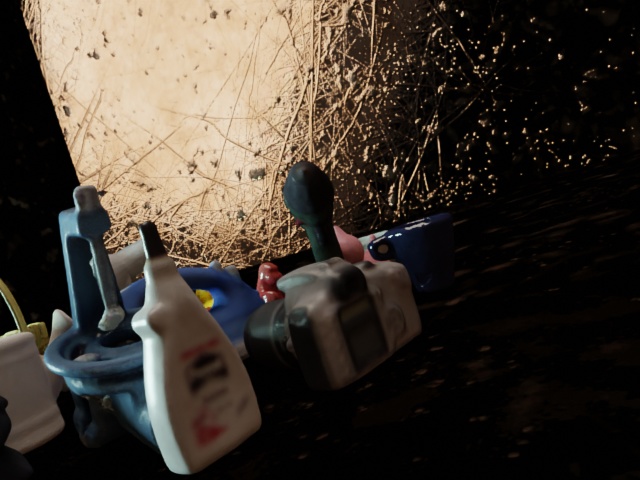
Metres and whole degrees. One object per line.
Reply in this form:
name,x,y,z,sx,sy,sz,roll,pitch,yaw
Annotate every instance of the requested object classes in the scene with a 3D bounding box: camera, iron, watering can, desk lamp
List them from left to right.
watering can,-0.353,0.132,0.625,0.100,0.194,0.173,-16,3,35
desk lamp,-0.385,0.110,1.192,0.204,0.213,0.117,-19,3,-30
iron,-0.160,0.094,0.711,0.259,0.141,0.118,-20,3,-39
camera,0.001,0.070,0.541,0.136,0.101,0.144,-16,3,42

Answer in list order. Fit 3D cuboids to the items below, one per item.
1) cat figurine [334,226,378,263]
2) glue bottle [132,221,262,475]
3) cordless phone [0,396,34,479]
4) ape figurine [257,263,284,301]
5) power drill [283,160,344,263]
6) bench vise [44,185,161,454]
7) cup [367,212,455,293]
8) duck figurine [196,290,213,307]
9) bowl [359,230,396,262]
cat figurine,0.058,0.028,0.925,0.128,0.118,0.067,-20,3,-44
glue bottle,-0.098,0.070,0.409,0.037,0.173,0.078,-16,3,36
cordless phone,-0.329,0.135,0.490,0.094,0.185,0.147,-20,3,-43
ape figurine,-0.082,0.084,0.997,0.076,0.092,0.078,-16,3,40
power drill,0.007,0.003,0.770,0.075,0.208,0.229,-18,2,-2
bench vise,-0.197,0.074,0.491,0.206,0.220,0.122,-16,3,32
cup,0.127,0.025,0.742,0.118,0.095,0.091,-18,2,-11
duck figurine,-0.244,0.129,1.263,0.078,0.086,0.104,-19,3,-28
bowl,0.085,0.035,1.086,0.167,0.075,0.167,-18,2,1
